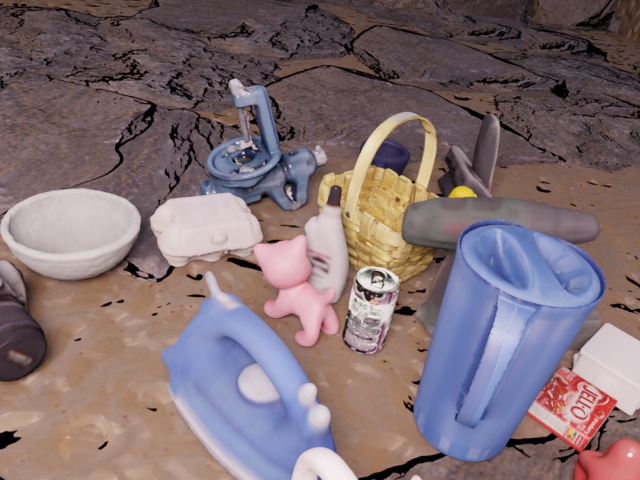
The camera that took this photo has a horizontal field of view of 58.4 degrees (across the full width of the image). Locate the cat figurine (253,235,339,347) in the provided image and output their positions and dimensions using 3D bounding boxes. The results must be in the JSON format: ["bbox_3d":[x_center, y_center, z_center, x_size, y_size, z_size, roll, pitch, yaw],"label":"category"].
[{"bbox_3d":[-0.028,0.052,0.726,0.127,0.118,0.067,34,40,31],"label":"cat figurine"}]

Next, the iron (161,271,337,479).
[{"bbox_3d":[-0.051,0.146,0.560,0.119,0.141,0.257,-21,45,-38],"label":"iron"}]

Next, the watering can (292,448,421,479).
[{"bbox_3d":[0.009,0.223,0.414,0.100,0.194,0.173,31,39,29],"label":"watering can"}]

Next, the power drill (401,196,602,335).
[{"bbox_3d":[0.210,0.034,0.736,0.229,0.208,0.075,12,34,3],"label":"power drill"}]

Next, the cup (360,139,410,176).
[{"bbox_3d":[0.108,-0.119,1.037,0.091,0.095,0.118,14,34,6],"label":"cup"}]

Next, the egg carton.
[{"bbox_3d":[-0.164,-0.015,0.832,0.151,0.069,0.107,-10,38,-27],"label":"egg carton"}]

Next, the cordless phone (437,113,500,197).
[{"bbox_3d":[0.290,-0.156,1.059,0.094,0.185,0.147,3,34,-10],"label":"cordless phone"}]

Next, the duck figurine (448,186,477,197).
[{"bbox_3d":[0.231,-0.050,0.975,0.105,0.086,0.077,-22,45,-39],"label":"duck figurine"}]

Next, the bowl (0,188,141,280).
[{"bbox_3d":[-0.323,0.003,0.758,0.167,0.075,0.167,7,34,-5],"label":"bowl"}]

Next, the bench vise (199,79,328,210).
[{"bbox_3d":[-0.091,-0.156,0.924,0.208,0.220,0.121,-20,44,-37],"label":"bench vise"}]

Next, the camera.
[{"bbox_3d":[-0.364,0.087,0.598,0.136,0.101,0.143,32,39,29],"label":"camera"}]

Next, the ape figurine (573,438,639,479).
[{"bbox_3d":[0.296,0.234,0.568,0.076,0.092,0.077,-18,43,-35],"label":"ape figurine"}]

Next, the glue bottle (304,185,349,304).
[{"bbox_3d":[0.007,0.003,0.759,0.078,0.173,0.037,17,34,11],"label":"glue bottle"}]
